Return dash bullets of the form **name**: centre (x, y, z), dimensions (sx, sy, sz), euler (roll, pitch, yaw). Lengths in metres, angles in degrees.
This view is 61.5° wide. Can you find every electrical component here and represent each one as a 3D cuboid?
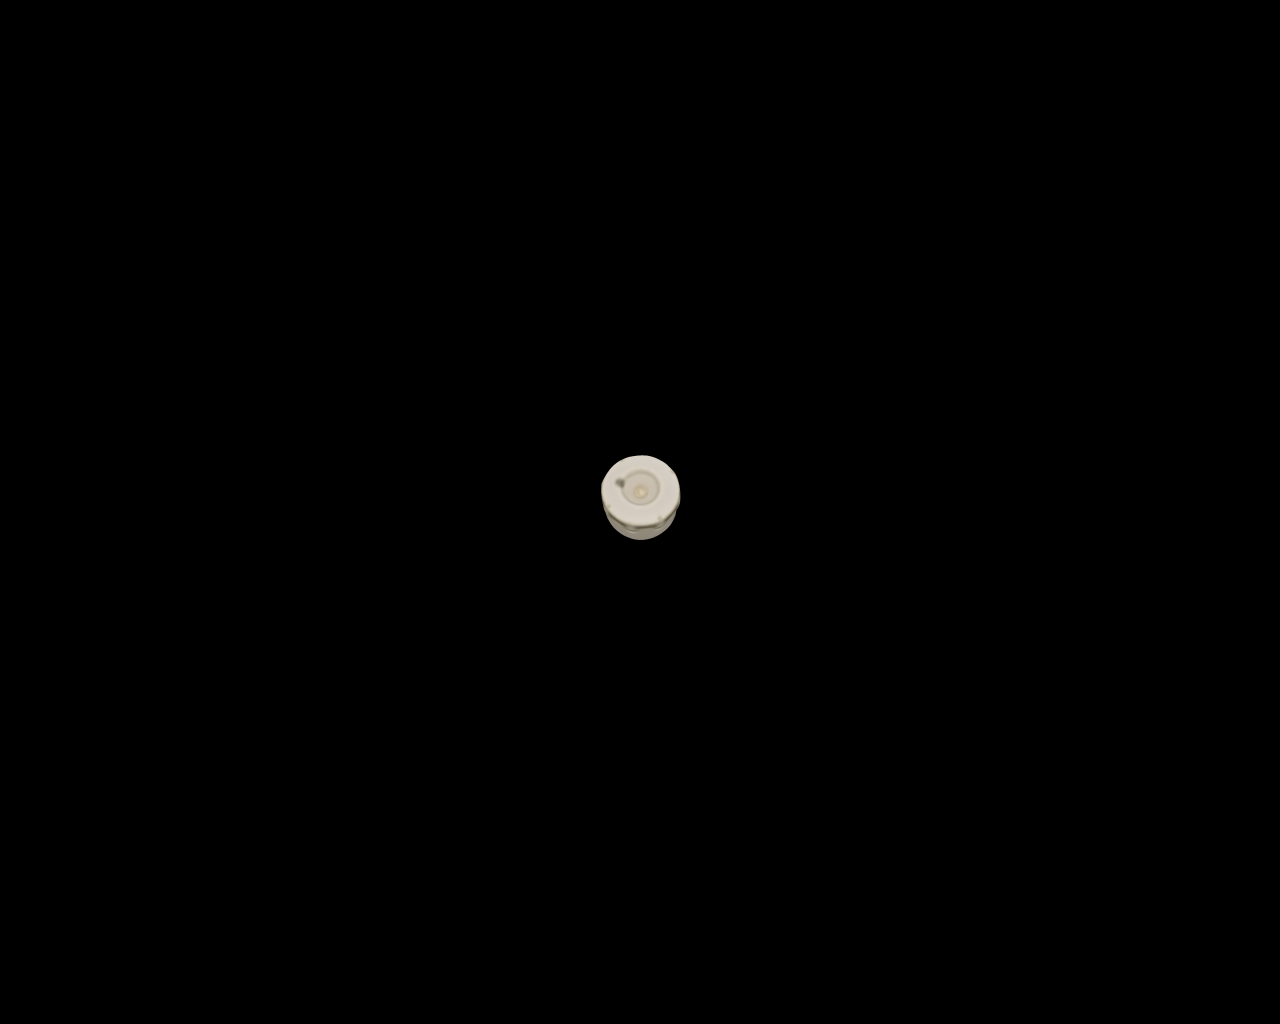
- **electrical component**: centre (0.001, -0.003, 0.650), dimensions (0.048, 0.048, 0.062), euler (0, -23, 0)
